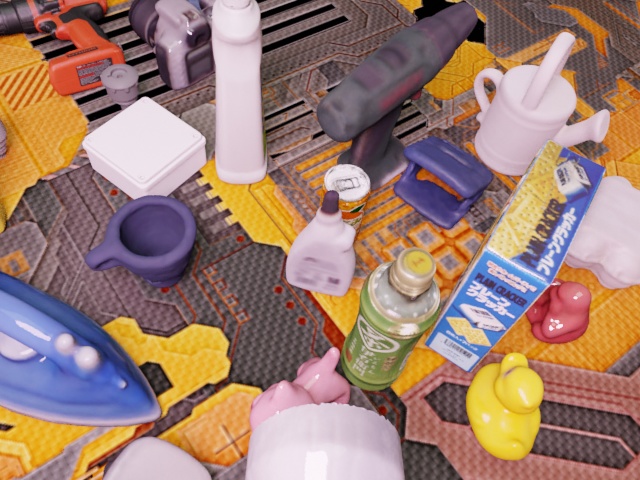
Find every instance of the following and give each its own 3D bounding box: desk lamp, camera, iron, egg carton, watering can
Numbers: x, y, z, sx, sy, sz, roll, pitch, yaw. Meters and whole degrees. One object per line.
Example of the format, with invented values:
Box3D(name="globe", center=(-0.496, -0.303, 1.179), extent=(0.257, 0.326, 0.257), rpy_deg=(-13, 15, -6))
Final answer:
Box3D(name="desk lamp", center=(-0.002, 0.250, 0.431), extent=(0.118, 0.213, 0.203), rpy_deg=(4, 57, -4))
Box3D(name="camera", center=(-0.201, -0.314, 0.832), extent=(0.136, 0.101, 0.143), rpy_deg=(40, 62, 18))
Box3D(name="iron", center=(-0.272, 0.093, 0.542), extent=(0.258, 0.141, 0.119), rpy_deg=(22, 58, 7))
Box3D(name="egg carton", center=(0.374, -0.013, 0.727), extent=(0.107, 0.069, 0.150), rpy_deg=(32, 60, 13))
Box3D(name="watering can", center=(0.288, -0.180, 0.749), extent=(0.172, 0.194, 0.101), rpy_deg=(15, 57, 3))

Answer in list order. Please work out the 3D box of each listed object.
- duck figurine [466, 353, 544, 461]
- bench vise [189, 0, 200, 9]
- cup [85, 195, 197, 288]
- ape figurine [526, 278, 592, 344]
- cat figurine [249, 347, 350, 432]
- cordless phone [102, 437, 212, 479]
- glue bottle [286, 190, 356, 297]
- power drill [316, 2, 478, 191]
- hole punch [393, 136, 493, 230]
Box3D(name="duck figurine", center=(0.197, 0.166, 0.584), extent=(0.077, 0.086, 0.104), rpy_deg=(8, 57, -1))
Box3D(name="bench vise", center=(-0.211, -0.459, 0.851), extent=(0.207, 0.220, 0.121), rpy_deg=(0, 58, -6))
Box3D(name="cup", center=(-0.189, 0.018, 0.627), extent=(0.118, 0.095, 0.091), rpy_deg=(-27, 64, -21))
Box3D(name="ape figurine", center=(0.273, 0.075, 0.646), extent=(0.076, 0.092, 0.078), rpy_deg=(33, 60, 14))
Box3D(name="cat figurine", center=(-0.021, 0.155, 0.546), extent=(0.067, 0.118, 0.128), rpy_deg=(36, 61, 16))
Box3D(name="cordless phone", center=(-0.154, 0.223, 0.447), extent=(0.094, 0.185, 0.148), rpy_deg=(19, 58, 6))
Box3D(name="glue bottle", center=(0.006, 0.002, 0.613), extent=(0.078, 0.173, 0.037), rpy_deg=(15, 57, 3))
Box3D(name="power drill", center=(0.088, -0.165, 0.707), extent=(0.230, 0.208, 0.075), rpy_deg=(-37, 68, -25))
Box3D(name="hole punch", center=(0.161, -0.089, 0.737), extent=(0.108, 0.091, 0.101), rpy_deg=(38, 61, 17))
